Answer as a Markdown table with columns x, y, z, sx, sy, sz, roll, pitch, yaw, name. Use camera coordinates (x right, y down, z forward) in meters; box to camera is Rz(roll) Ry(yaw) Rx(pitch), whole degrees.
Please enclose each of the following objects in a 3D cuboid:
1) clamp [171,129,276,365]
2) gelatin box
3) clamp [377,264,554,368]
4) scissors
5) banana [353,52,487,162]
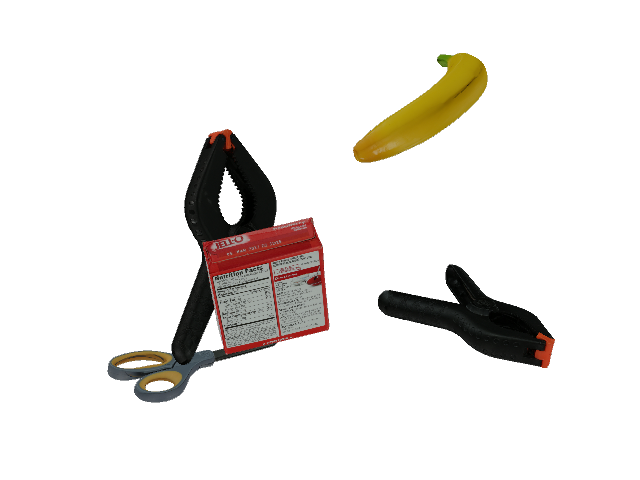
| x | y | z | sx | sy | sz | roll | pitch | yaw | name |
| --- | --- | --- | --- | --- | --- | --- | --- | --- | --- |
| -0.069 | 0.003 | 0.993 | 0.164 | 0.210 | 0.036 | -3 | 0 | -37 | clamp |
| -0.034 | 0.030 | 0.694 | 0.073 | 0.030 | 0.089 | -13 | -42 | -7 | gelatin box |
| 0.154 | 0.070 | 1.031 | 0.172 | 0.039 | 0.120 | 24 | 36 | 29 | clamp |
| -0.128 | 0.139 | 1.160 | 0.201 | 0.016 | 0.096 | -2 | 27 | -21 | scissors |
| 0.100 | -0.120 | 0.931 | 0.070 | 0.037 | 0.197 | -15 | 21 | 40 | banana |
